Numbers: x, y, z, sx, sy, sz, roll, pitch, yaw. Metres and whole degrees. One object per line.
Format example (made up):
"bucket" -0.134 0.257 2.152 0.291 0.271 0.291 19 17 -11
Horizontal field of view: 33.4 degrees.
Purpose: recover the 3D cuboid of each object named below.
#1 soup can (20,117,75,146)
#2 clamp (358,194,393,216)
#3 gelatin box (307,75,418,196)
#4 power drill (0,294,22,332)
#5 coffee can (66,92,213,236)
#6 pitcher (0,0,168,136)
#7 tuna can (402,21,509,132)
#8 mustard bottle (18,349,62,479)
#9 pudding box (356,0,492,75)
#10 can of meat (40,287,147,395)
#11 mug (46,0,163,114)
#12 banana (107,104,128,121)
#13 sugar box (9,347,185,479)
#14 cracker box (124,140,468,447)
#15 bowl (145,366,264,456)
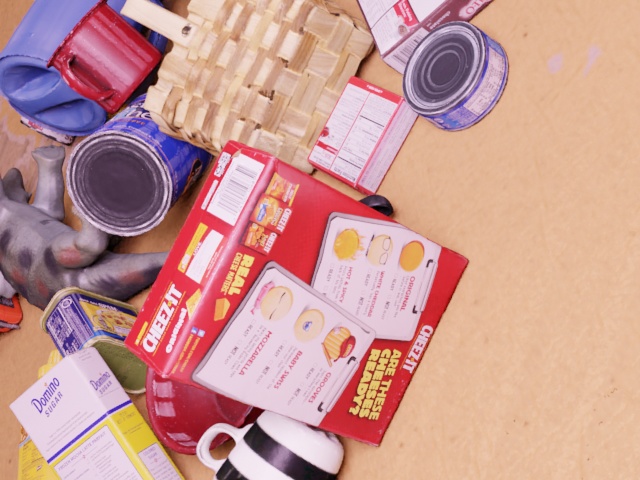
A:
"soup can" -0.311 -0.173 1.289 0.069 0.068 0.102 31 95 48
"clamp" -0.006 0.001 0.922 0.172 0.039 0.120 28 88 49
"gelatin box" 0.037 -0.090 0.928 0.073 0.030 0.089 32 96 47
"power drill" -0.443 0.113 1.300 0.188 0.057 0.185 -52 47 19
"coffee can" -0.170 -0.077 1.030 0.103 0.103 0.140 -42 9 24
"pitcher" -0.251 -0.246 1.202 0.145 0.149 0.242 -30 35 54
"tuna can" 0.109 -0.135 0.873 0.086 0.033 0.086 -21 58 37
"mustard bottle" -0.267 0.201 1.077 0.096 0.058 0.191 -32 51 39
"pudding box" 0.090 -0.213 0.926 0.114 0.039 0.090 -38 48 25
"can of meat" -0.208 0.099 1.035 0.057 0.101 0.084 -55 45 11
"mug" -0.215 -0.175 1.057 0.093 0.081 0.117 -42 13 31
"banana" -0.200 -0.107 1.174 0.198 0.037 0.070 60 136 45
"sugar box" -0.192 0.192 0.953 0.093 0.048 0.176 -38 80 26
"cracker box" -0.012 0.044 0.778 0.072 0.213 0.164 27 92 50
"bowl" -0.082 0.112 0.934 0.162 0.055 0.162 -21 58 38
